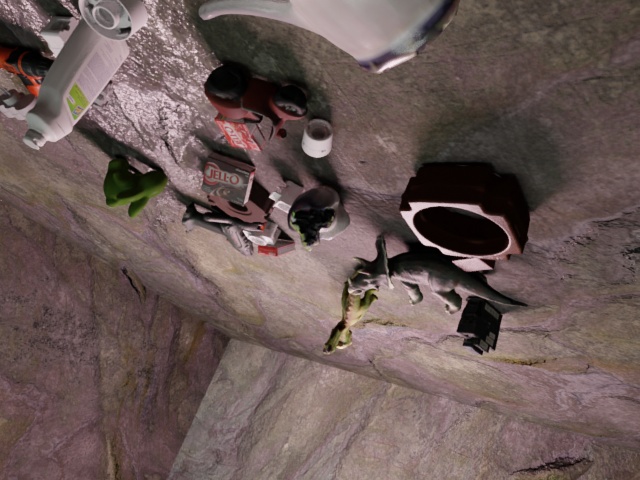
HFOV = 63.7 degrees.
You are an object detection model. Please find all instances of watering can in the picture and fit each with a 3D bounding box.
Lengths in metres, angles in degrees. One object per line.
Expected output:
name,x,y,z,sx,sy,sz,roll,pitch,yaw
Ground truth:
watering can,0.010,-0.285,0.599,0.222,0.106,0.345,35,155,-29

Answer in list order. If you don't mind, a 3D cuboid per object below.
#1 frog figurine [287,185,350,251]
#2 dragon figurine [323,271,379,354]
frog figurine,0.003,-0.058,1.148,0.123,0.161,0.135,20,112,15
dragon figurine,0.081,0.250,1.616,0.123,0.246,0.403,21,161,16
